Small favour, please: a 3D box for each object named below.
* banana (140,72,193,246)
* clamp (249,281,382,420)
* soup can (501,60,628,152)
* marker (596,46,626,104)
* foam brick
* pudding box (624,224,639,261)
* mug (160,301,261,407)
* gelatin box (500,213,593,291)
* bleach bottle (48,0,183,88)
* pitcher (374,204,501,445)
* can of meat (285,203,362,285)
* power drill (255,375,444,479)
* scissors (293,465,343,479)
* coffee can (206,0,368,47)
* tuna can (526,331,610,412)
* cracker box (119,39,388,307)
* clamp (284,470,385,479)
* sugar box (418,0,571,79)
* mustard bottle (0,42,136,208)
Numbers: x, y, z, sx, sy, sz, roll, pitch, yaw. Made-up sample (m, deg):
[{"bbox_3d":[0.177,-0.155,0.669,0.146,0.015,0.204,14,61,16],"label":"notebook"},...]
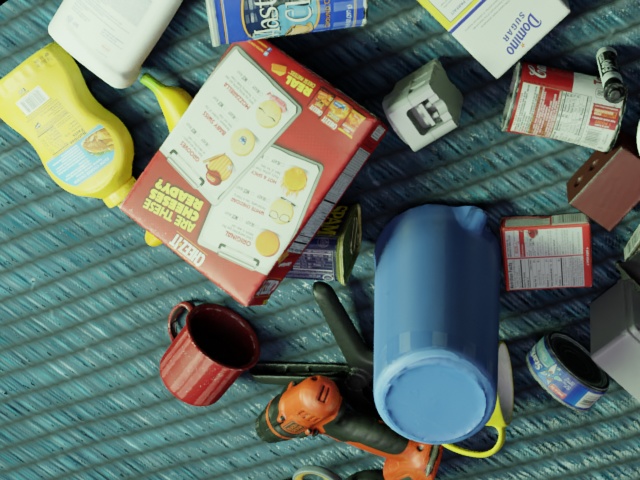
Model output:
[{"bbox_3d":[-0.150,-0.078,1.118,0.070,0.037,0.198,14,118,19],"label":"banana"},{"bbox_3d":[0.033,0.151,1.191,0.210,0.036,0.165,36,126,-12],"label":"clamp"},{"bbox_3d":[0.227,-0.124,0.997,0.102,0.068,0.068,13,118,5],"label":"soup can"},{"bbox_3d":[0.258,-0.147,0.949,0.020,0.121,0.020,5,117,9],"label":"marker"},{"bbox_3d":[0.283,-0.058,1.027,0.051,0.053,0.078,35,117,-7],"label":"foam brick"},{"bbox_3d":[0.365,-0.008,1.042,0.090,0.039,0.114,27,118,-3],"label":"pudding box"},{"bbox_3d":[-0.133,0.122,1.190,0.117,0.093,0.082,51,124,19],"label":"mug"},{"bbox_3d":[0.230,0.012,1.086,0.089,0.030,0.073,-3,116,13],"label":"gelatin box"},{"bbox_3d":[-0.152,-0.269,1.008,0.102,0.068,0.251,39,115,-9],"label":"bleach bottle"},{"bbox_3d":[0.107,0.086,1.028,0.145,0.242,0.149,-9,120,12],"label":"pitcher"},{"bbox_3d":[-0.007,0.001,1.090,0.084,0.102,0.057,3,118,12],"label":"can of meat"},{"bbox_3d":[0.029,0.221,1.191,0.187,0.057,0.185,25,153,-12],"label":"power drill"},{"bbox_3d":[0.053,0.294,1.225,0.202,0.016,0.096,-12,112,22],"label":"scissors"},{"bbox_3d":[-0.034,-0.234,0.957,0.140,0.103,0.103,-8,115,-4],"label":"coffee can"},{"bbox_3d":[0.258,0.135,1.109,0.086,0.086,0.034,34,116,-6],"label":"tuna can"},{"bbox_3d":[-0.062,-0.069,1.020,0.164,0.072,0.214,37,97,15],"label":"cracker box"},{"bbox_3d":[0.030,0.311,1.272,0.172,0.039,0.120,-32,109,22],"label":"clamp"},{"bbox_3d":[0.134,-0.242,0.971,0.176,0.048,0.093,42,115,-13],"label":"sugar box"},{"bbox_3d":[-0.251,-0.104,1.111,0.096,0.058,0.191,-32,105,18],"label":"mustard bottle"}]
